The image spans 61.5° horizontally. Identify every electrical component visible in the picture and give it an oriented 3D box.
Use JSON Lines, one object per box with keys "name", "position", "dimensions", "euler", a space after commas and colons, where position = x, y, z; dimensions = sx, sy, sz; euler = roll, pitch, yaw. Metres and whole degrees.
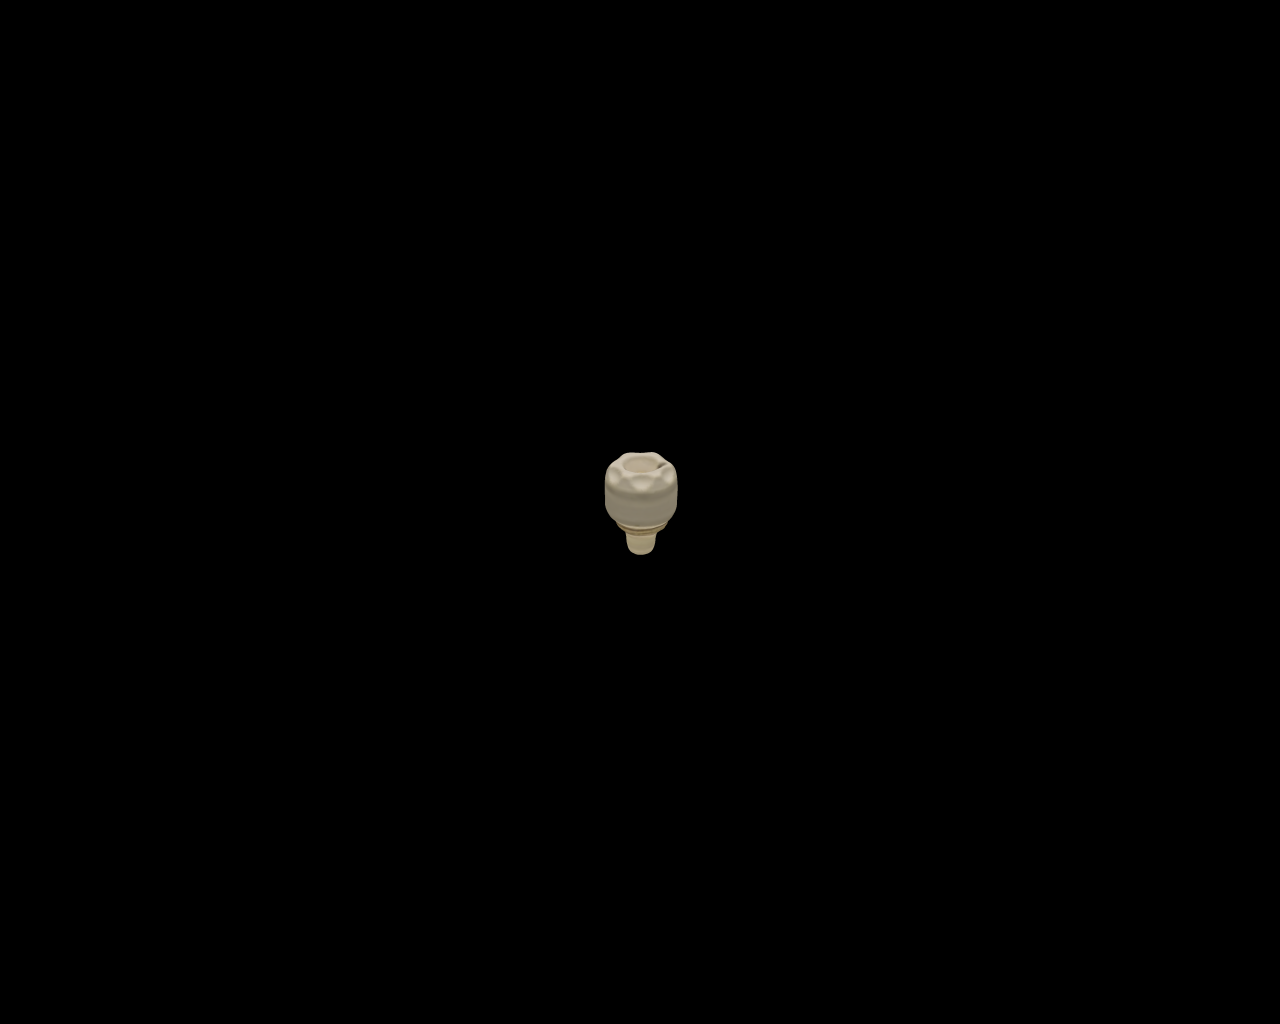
{"name": "electrical component", "position": [0.001, -0.003, 0.650], "dimensions": [0.043, 0.062, 0.043], "euler": [0, 28, 0]}
